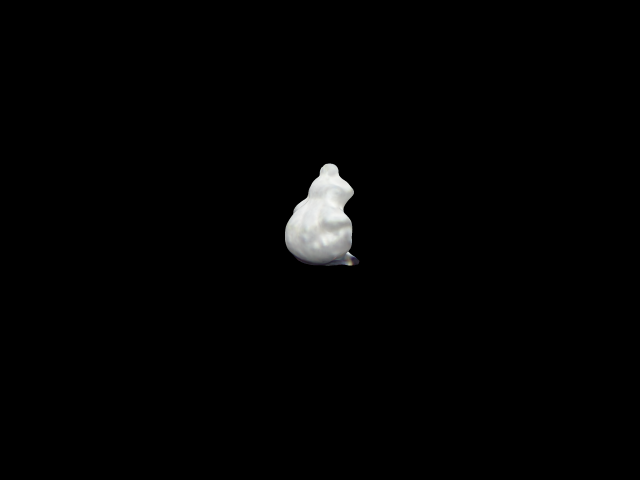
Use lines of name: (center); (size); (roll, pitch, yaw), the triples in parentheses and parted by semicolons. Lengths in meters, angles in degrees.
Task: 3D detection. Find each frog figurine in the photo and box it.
frog figurine: (0.003, -0.043, 0.850); (0.123, 0.157, 0.139); (-7, 21, -20)
